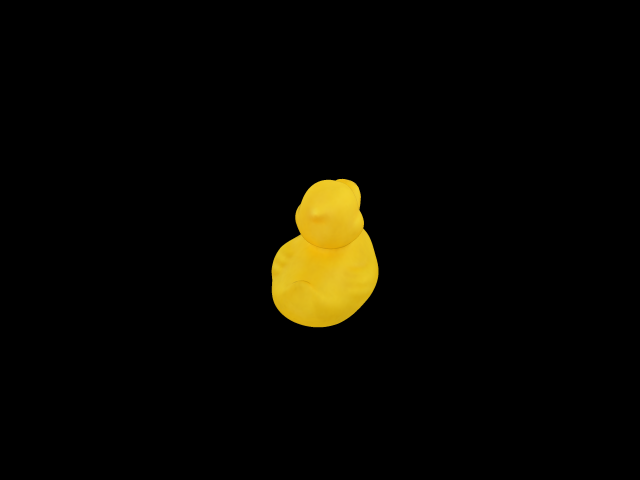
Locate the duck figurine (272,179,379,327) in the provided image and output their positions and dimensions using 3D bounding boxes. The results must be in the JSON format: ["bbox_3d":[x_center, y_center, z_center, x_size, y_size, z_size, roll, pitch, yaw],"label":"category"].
[{"bbox_3d":[0.004,0.001,0.400,0.077,0.086,0.105,15,46,15],"label":"duck figurine"}]
